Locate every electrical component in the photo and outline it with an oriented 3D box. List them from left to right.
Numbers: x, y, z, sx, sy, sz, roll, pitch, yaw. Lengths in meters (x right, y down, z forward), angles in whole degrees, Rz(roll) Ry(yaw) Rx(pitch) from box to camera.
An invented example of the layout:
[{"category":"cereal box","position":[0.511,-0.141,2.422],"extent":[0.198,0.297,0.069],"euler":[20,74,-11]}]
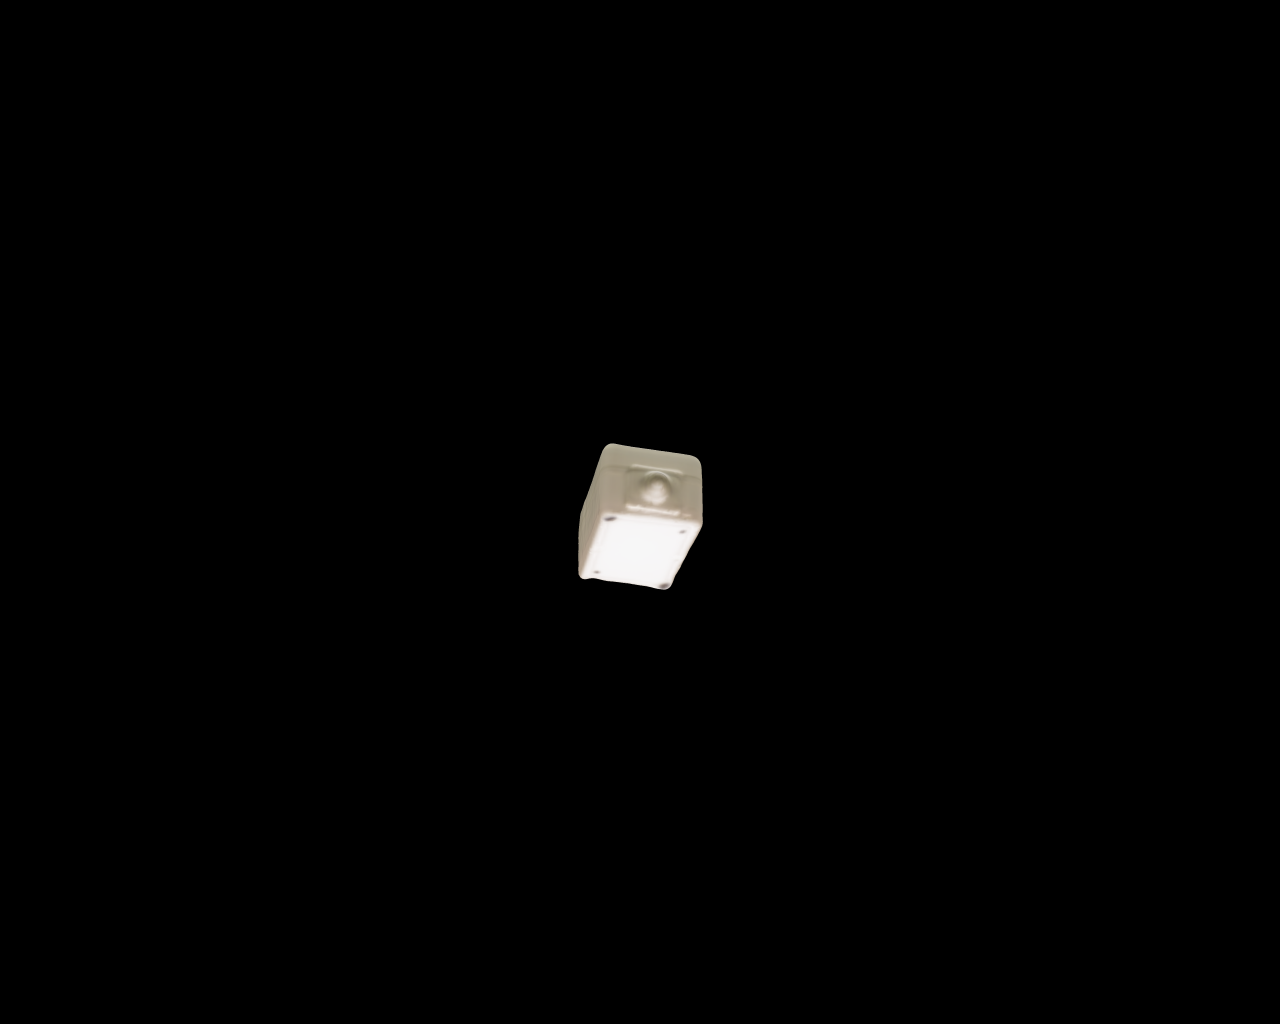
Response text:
[{"category":"electrical component","position":[0.001,-0.003,0.650],"extent":[0.062,0.061,0.096],"euler":[8,-35,-11]}]
